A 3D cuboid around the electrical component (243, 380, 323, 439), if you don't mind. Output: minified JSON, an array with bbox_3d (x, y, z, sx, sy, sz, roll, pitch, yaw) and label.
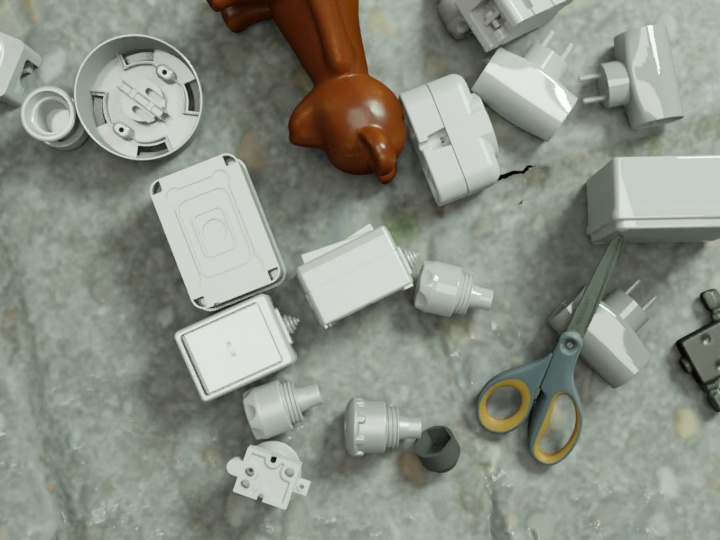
[{"bbox_3d":[-0.062,0.110,0.878,0.062,0.043,0.043,-18,88,-2],"label":"electrical component"}]

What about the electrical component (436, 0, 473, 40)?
[{"bbox_3d":[0.078,-0.225,0.894,0.035,0.035,0.061,-30,85,-1],"label":"electrical component"}]

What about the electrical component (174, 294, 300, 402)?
[{"bbox_3d":[-0.094,0.060,0.871,0.096,0.061,0.061,-24,88,0],"label":"electrical component"}]

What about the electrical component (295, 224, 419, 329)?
[{"bbox_3d":[0.000,0.000,0.872,0.096,0.061,0.061,-26,88,-1],"label":"electrical component"}]

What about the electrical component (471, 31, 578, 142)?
[{"bbox_3d":[0.145,-0.159,0.886,0.077,0.043,0.079,34,88,2],"label":"electrical component"}]

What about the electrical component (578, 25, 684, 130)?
[{"bbox_3d":[0.220,-0.155,0.885,0.079,0.043,0.077,-11,88,0],"label":"electrical component"}]

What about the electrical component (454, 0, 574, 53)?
[{"bbox_3d":[0.126,-0.223,0.866,0.089,0.050,0.055,-31,87,-37],"label":"electrical component"}]

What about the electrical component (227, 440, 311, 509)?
[{"bbox_3d":[-0.073,0.164,0.870,0.066,0.055,0.048,19,88,1],"label":"electrical component"}]

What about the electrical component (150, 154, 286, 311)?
[{"bbox_3d":[-0.115,-0.030,0.877,0.078,0.057,0.113,-21,88,0],"label":"electrical component"}]

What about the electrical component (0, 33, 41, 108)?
[{"bbox_3d":[-0.320,-0.176,0.885,0.089,0.055,0.050,22,88,1],"label":"electrical component"}]

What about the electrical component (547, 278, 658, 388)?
[{"bbox_3d":[0.208,0.042,0.877,0.079,0.044,0.077,-45,88,-1],"label":"electrical component"}]

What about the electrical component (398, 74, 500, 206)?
[{"bbox_3d":[0.076,-0.107,0.880,0.059,0.053,0.095,-21,88,0],"label":"electrical component"}]

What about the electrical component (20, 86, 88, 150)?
[{"bbox_3d":[-0.248,-0.123,0.883,0.045,0.055,0.045,0,88,1],"label":"electrical component"}]

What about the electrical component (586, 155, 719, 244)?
[{"bbox_3d":[0.242,-0.055,0.849,0.109,0.108,0.056,-1,85,1],"label":"electrical component"}]

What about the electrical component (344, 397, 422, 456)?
[{"bbox_3d":[0.019,0.128,0.876,0.062,0.048,0.048,2,88,-4],"label":"electrical component"}]

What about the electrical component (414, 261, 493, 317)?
[{"bbox_3d":[0.077,0.018,0.880,0.062,0.043,0.043,13,88,0],"label":"electrical component"}]

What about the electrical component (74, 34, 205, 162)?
[{"bbox_3d":[-0.176,-0.137,0.878,0.099,0.064,0.099,0,88,1],"label":"electrical component"}]
